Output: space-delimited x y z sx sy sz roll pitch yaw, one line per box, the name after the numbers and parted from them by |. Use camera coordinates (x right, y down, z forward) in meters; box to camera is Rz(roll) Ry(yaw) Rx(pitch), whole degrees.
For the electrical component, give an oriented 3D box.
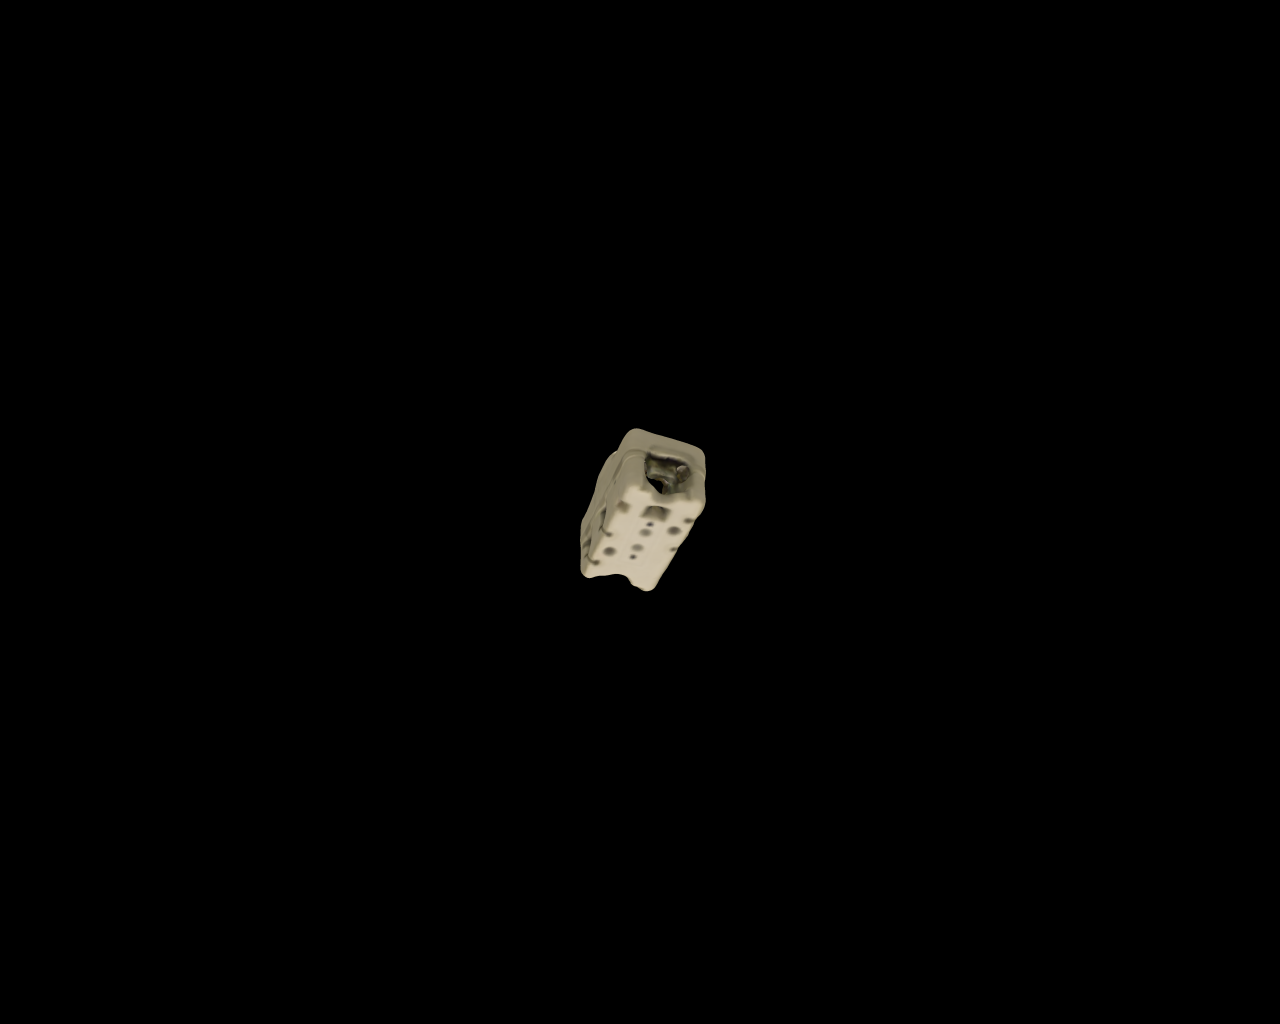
0.001 -0.003 0.650 0.050 0.056 0.089 15 -46 -15 | electrical component
